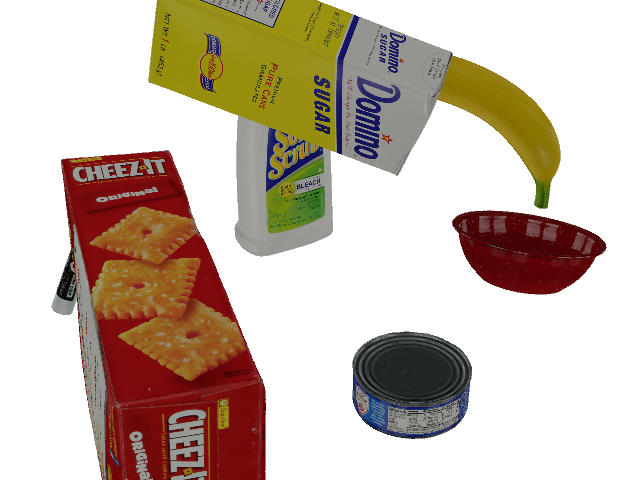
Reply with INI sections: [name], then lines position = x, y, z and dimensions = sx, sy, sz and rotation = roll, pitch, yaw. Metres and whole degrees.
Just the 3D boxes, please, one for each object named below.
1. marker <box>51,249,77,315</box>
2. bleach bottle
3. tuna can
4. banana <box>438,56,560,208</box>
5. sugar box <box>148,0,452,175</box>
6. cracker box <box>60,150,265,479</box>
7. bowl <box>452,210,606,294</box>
[marker]
position = -0.203, 0.009, 0.908
dimensions = 0.020, 0.121, 0.020
rotation = 20, 21, -8
[bleach bottle]
position = -0.042, -0.114, 1.039
dimensions = 0.102, 0.251, 0.068
rotation = -16, 32, -22
[tuna can]
position = 0.066, 0.104, 0.772
dimensions = 0.086, 0.034, 0.086
rotation = 0, 31, 0
[banana]
position = 0.122, -0.106, 0.857
dimensions = 0.198, 0.069, 0.037
rotation = 35, 3, -2
[sugar box]
position = -0.016, -0.107, 0.666
dimensions = 0.176, 0.048, 0.093
rotation = 22, -30, 0
[cracker box]
position = -0.086, 0.073, 0.562
dimensions = 0.072, 0.164, 0.214
rotation = -7, 34, -15
[bowl]
position = 0.216, 0.016, 1.130
dimensions = 0.162, 0.055, 0.162
rotation = 6, 17, -2
